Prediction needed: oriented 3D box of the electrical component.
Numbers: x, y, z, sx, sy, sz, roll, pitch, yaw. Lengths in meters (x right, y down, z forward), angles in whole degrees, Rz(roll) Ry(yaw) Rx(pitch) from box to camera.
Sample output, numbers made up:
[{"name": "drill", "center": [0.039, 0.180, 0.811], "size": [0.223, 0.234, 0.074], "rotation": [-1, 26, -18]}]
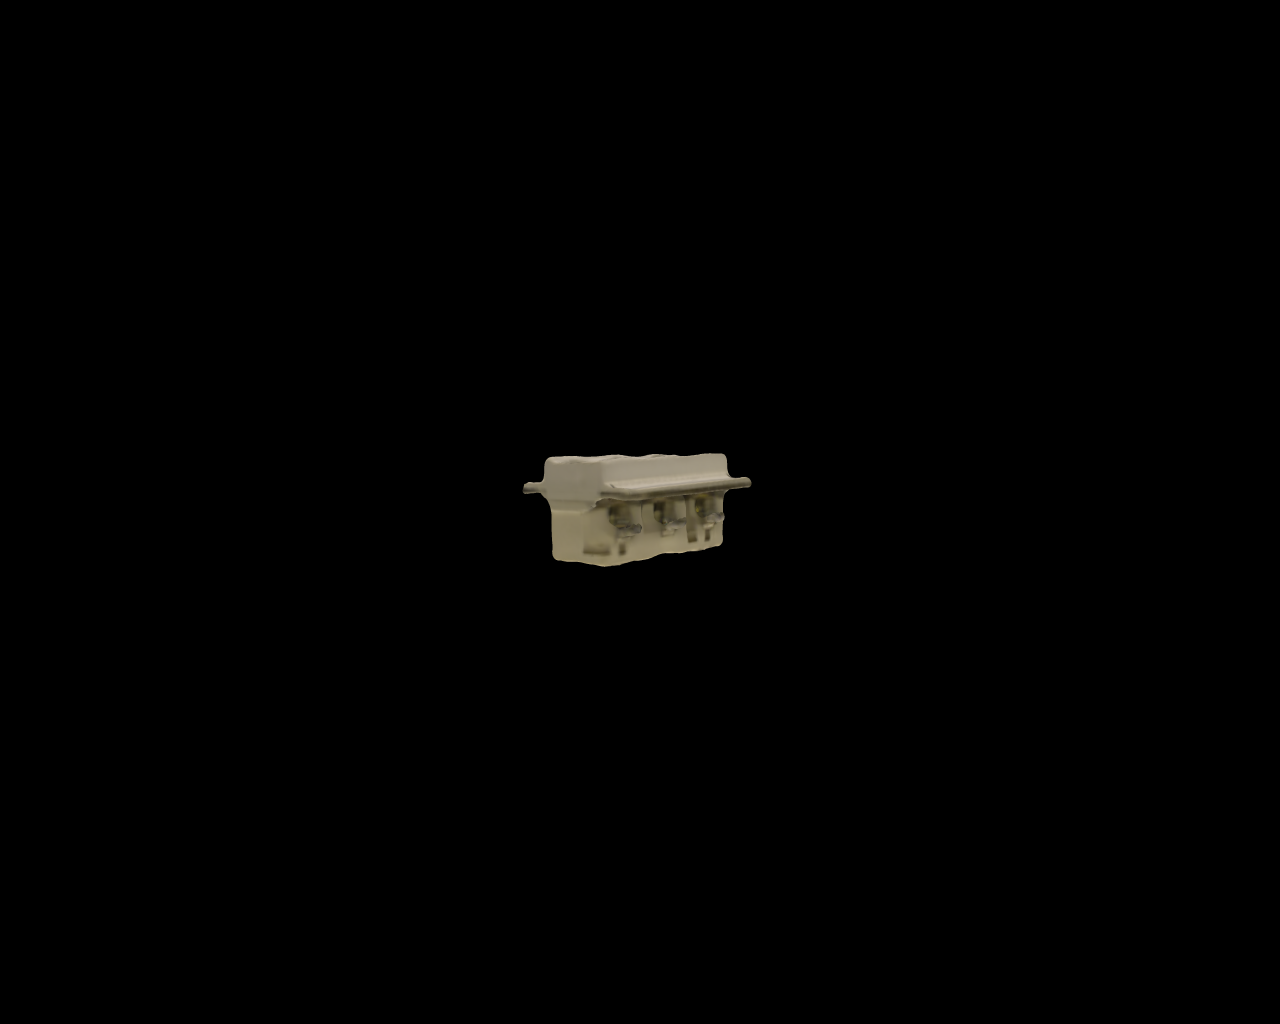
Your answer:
[{"name": "electrical component", "center": [0.001, -0.003, 0.650], "size": [0.079, 0.063, 0.121], "rotation": [4, 6, 39]}]
